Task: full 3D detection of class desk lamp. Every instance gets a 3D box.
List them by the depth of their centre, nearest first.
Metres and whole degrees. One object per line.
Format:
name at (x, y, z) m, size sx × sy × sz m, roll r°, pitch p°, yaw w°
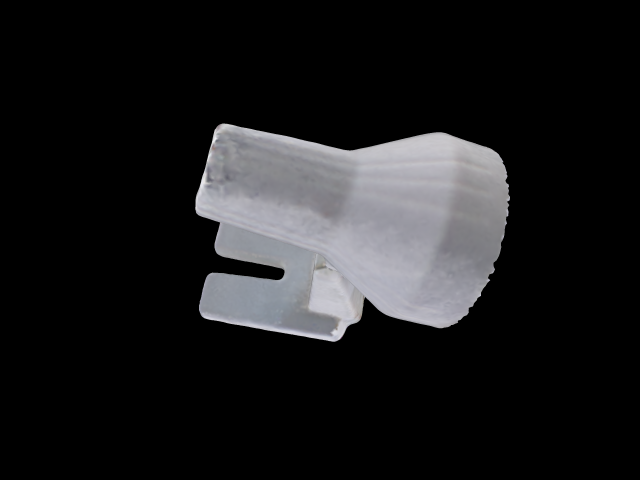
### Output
desk lamp at (0.004, 0.001, 0.400) m, size 0.203 × 0.213 × 0.118 m, roll 8°, pitch 66°, yaw 4°
